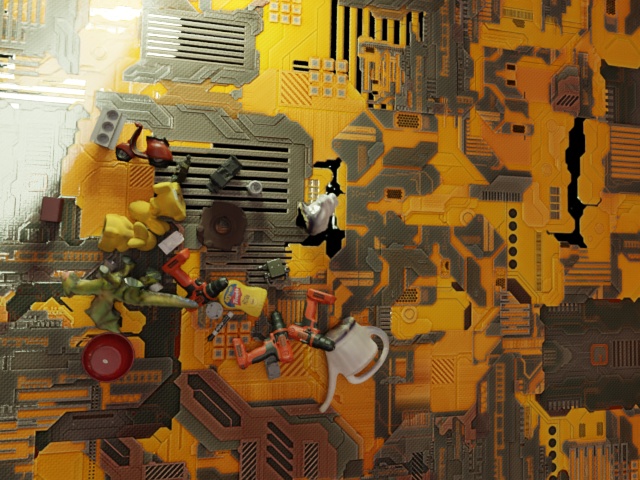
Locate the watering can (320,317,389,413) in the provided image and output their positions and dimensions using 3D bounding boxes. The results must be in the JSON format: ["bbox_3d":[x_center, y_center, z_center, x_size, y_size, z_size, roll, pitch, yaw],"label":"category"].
[{"bbox_3d":[0.082,0.417,1.796,0.350,0.104,0.223,-40,96,-11],"label":"watering can"}]

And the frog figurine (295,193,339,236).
[{"bbox_3d":[0.005,-0.091,1.800,0.160,0.125,0.134,-18,126,-23],"label":"frog figurine"}]

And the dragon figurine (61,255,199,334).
[{"bbox_3d":[-0.616,0.195,1.622,0.408,0.124,0.240,32,110,-15],"label":"dragon figurine"}]
